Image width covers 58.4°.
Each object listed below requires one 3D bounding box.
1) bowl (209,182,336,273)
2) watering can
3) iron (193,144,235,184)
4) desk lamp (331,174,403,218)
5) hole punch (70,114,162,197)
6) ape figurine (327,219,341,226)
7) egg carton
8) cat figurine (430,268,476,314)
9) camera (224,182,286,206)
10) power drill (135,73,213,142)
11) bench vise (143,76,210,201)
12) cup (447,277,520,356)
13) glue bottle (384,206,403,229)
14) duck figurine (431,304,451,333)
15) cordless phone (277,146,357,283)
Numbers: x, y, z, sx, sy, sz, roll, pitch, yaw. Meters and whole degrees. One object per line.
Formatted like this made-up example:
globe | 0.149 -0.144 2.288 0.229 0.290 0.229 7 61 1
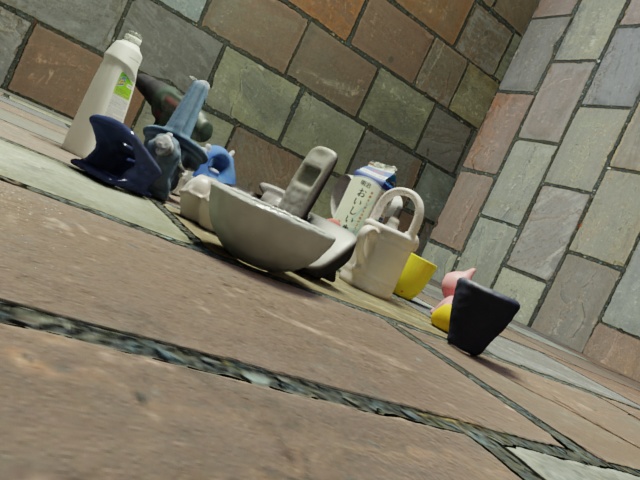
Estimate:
bowl | -0.069 -0.005 0.701 0.167 0.075 0.167 25 3 -1
watering can | 0.120 0.000 1.023 0.100 0.194 0.173 25 3 13
iron | -0.265 -0.165 1.351 0.118 0.141 0.259 25 3 7
desk lamp | 0.107 -0.038 1.431 0.204 0.213 0.117 23 3 -30
hole punch | -0.295 -0.126 0.853 0.108 0.091 0.101 26 3 28
ape figurine | 0.010 0.004 1.046 0.076 0.092 0.078 26 3 32
egg carton | -0.141 -0.045 0.887 0.107 0.069 0.151 27 3 35
cat figurine | 0.263 0.104 1.097 0.067 0.118 0.128 25 3 3
camera | -0.112 -0.056 1.018 0.137 0.101 0.143 25 3 -1
power drill | -0.350 -0.236 1.244 0.229 0.208 0.076 26 3 19
bench vise | -0.233 -0.175 0.978 0.122 0.220 0.206 23 3 -27
cup | 0.226 0.114 0.805 0.118 0.095 0.091 23 3 -39
glue bottle | 0.133 0.008 1.199 0.037 0.173 0.078 24 3 -12
duck figurine | 0.237 0.116 0.950 0.105 0.086 0.077 22 4 -43
cordless phone | -0.003 -0.043 0.844 0.147 0.185 0.094 26 3 30
